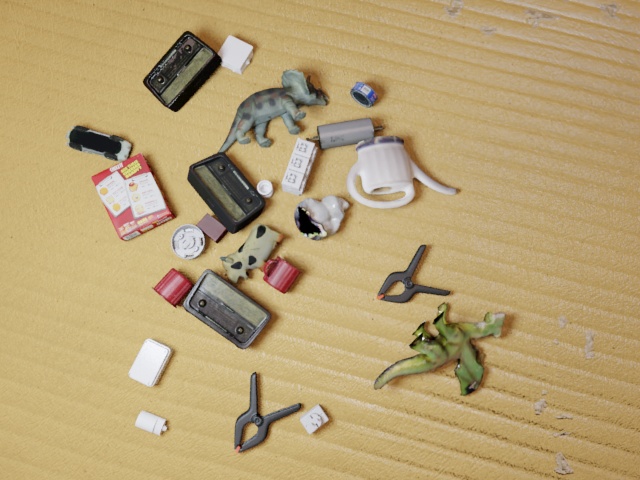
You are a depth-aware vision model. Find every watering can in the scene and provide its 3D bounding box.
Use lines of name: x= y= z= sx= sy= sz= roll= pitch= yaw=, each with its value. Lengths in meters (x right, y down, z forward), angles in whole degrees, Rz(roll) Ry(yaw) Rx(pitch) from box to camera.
watering can: x=0.239 y=-0.209 z=1.563 sx=0.348 sy=0.103 sz=0.226 roll=-7 pitch=78 yaw=-16

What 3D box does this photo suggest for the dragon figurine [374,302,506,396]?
dragon figurine: x=0.362 y=0.335 z=1.448 sx=0.243 sy=0.121 sz=0.412 roll=45 pitch=81 yaw=-1

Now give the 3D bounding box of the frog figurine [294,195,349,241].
frog figurine: x=0.005 y=-0.077 z=1.537 sx=0.138 sy=0.120 sz=0.162 roll=35 pitch=44 yaw=13
